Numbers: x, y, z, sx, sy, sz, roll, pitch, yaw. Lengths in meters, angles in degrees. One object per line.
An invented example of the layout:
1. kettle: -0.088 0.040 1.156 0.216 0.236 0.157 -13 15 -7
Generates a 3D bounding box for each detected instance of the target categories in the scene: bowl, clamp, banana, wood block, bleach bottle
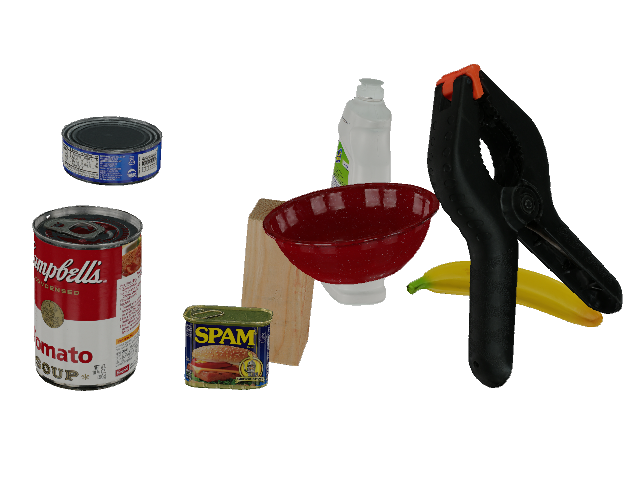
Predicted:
1. bowl: 0.031 -0.002 0.972 0.162 0.055 0.162 -8 20 3
2. clamp: 0.098 -0.008 0.586 0.120 0.171 0.039 -36 10 -40
3. banana: 0.192 0.053 1.106 0.198 0.037 0.069 8 40 12
4. wood block: -0.057 0.057 1.478 0.090 0.206 0.090 8 21 5
5. bleach bottle: 0.047 -0.059 1.230 0.068 0.251 0.103 -2 23 -20

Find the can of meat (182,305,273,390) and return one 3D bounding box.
1. can of meat: -0.107 0.124 1.229 0.102 0.084 0.057 3 13 1

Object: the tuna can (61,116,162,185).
1. tuna can: -0.181 -0.078 0.929 0.086 0.034 0.086 5 25 -2

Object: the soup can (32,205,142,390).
1. soup can: -0.150 0.036 0.688 0.068 0.102 0.068 5 22 -2
